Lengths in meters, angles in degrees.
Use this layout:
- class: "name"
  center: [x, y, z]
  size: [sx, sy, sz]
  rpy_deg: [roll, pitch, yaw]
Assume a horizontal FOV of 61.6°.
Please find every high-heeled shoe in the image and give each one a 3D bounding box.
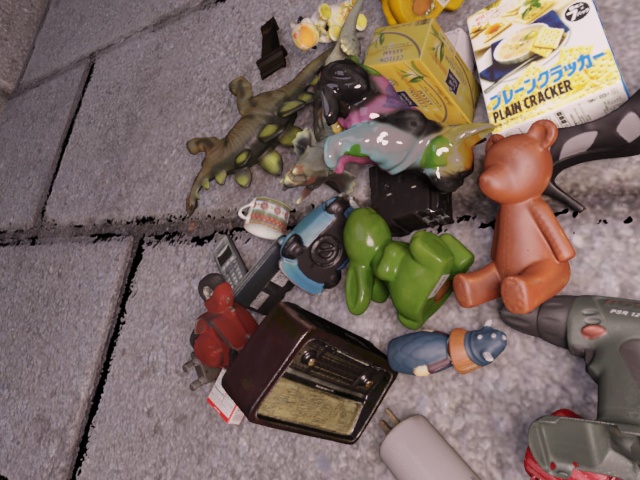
- class: "high-heeled shoe"
  center: [0.320, -0.147, 0.636]
  size: [0.145, 0.086, 0.248]
  rpy_deg: [50, 121, 27]

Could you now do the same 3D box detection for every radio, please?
- class: "radio"
  center: [-0.001, 0.173, 0.682]
  size: [0.073, 0.229, 0.131]
  rpy_deg: [33, 89, 43]

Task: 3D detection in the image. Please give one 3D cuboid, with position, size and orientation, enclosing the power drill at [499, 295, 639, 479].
- class: "power drill"
  center: [0.267, 0.132, 0.526]
  size: [0.232, 0.085, 0.207]
  rpy_deg: [-2, 26, 38]

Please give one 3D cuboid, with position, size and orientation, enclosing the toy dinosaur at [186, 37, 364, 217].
- class: "toy dinosaur"
  center: [-0.106, -0.227, 1.040]
  size: [0.199, 0.105, 0.471]
  rpy_deg: [39, 92, 38]

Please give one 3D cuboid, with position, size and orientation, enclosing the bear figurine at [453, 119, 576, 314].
- class: "bear figurine"
  center: [0.218, -0.028, 0.615]
  size: [0.120, 0.132, 0.195]
  rpy_deg: [1, 107, 62]

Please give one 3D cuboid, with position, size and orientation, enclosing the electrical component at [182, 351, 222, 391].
- class: "electrical component"
  center: [-0.197, 0.217, 0.936]
  size: [0.021, 0.094, 0.063]
  rpy_deg: [-11, 102, 36]

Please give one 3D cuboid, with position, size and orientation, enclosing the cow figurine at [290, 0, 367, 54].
- class: "cow figurine"
  center: [0.000, -0.396, 0.998]
  size: [0.167, 0.068, 0.098]
  rpy_deg: [-33, 23, -28]

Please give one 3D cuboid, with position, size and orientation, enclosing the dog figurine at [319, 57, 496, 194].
- class: "dog figurine"
  center: [0.115, -0.154, 0.717]
  size: [0.219, 0.108, 0.191]
  rpy_deg: [-3, 86, 6]

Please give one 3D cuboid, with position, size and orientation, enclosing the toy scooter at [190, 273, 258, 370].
- class: "toy scooter"
  center: [-0.144, 0.151, 0.846]
  size: [0.135, 0.075, 0.183]
  rpy_deg: [37, 133, 28]

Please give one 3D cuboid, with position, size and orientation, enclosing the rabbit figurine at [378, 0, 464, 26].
- class: "rabbit figurine"
  center: [0.132, -0.417, 0.906]
  size: [0.122, 0.162, 0.173]
  rpy_deg: [-56, 28, 23]

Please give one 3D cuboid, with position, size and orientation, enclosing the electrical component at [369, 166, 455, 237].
- class: "electrical component"
  center: [0.133, -0.079, 0.797]
  size: [0.115, 0.058, 0.134]
  rpy_deg: [-16, 62, 32]

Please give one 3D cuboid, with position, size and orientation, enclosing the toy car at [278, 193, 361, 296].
- class: "toy car"
  center: [-0.002, -0.003, 0.849]
  size: [0.161, 0.109, 0.103]
  rpy_deg: [-53, 29, -3]

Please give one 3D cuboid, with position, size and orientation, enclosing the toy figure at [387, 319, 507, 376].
- class: "toy figure"
  center: [0.161, 0.138, 0.676]
  size: [0.155, 0.057, 0.064]
  rpy_deg: [-12, 68, 32]

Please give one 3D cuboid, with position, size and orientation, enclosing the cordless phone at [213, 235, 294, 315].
- class: "cordless phone"
  center: [-0.120, 0.029, 0.947]
  size: [0.146, 0.088, 0.184]
  rpy_deg: [-50, 43, 11]

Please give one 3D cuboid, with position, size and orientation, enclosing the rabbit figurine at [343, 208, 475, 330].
- class: "rabbit figurine"
  center: [0.099, 0.030, 0.740]
  size: [0.170, 0.121, 0.159]
  rpy_deg: [40, 120, 29]

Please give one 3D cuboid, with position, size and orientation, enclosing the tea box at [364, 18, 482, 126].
- class: "tea box"
  center: [0.152, -0.233, 0.773]
  size: [0.098, 0.169, 0.068]
  rpy_deg: [7, 75, 43]

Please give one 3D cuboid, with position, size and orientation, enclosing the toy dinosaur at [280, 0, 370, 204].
- class: "toy dinosaur"
  center: [0.033, -0.230, 0.912]
  size: [0.192, 0.131, 0.405]
  rpy_deg: [-35, 37, 47]

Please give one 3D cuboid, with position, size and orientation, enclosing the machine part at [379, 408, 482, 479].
- class: "machine part"
  center: [0.146, 0.285, 0.608]
  size: [0.079, 0.079, 0.243]
  rpy_deg: [-53, 46, 8]

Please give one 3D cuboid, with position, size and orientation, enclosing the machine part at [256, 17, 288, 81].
- class: "machine part"
  center: [-0.106, -0.414, 1.163]
  size: [0.084, 0.039, 0.139]
  rpy_deg: [-24, 58, 36]
